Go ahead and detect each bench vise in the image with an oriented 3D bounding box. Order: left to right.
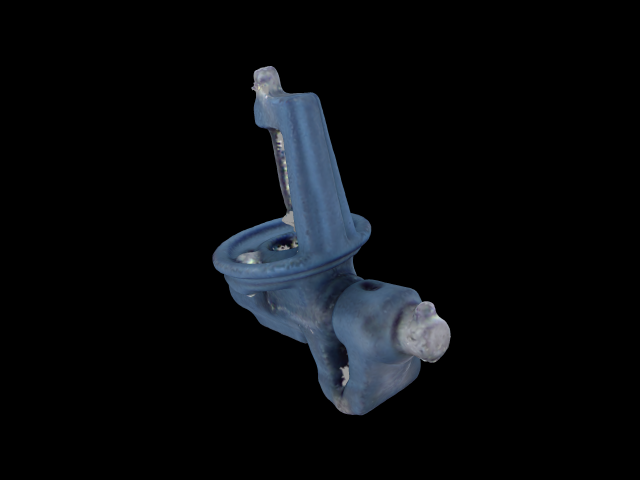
[{"bbox_3d":[0.010,-0.004,0.409,0.206,0.220,0.122,17,35,26],"label":"bench vise"}]
